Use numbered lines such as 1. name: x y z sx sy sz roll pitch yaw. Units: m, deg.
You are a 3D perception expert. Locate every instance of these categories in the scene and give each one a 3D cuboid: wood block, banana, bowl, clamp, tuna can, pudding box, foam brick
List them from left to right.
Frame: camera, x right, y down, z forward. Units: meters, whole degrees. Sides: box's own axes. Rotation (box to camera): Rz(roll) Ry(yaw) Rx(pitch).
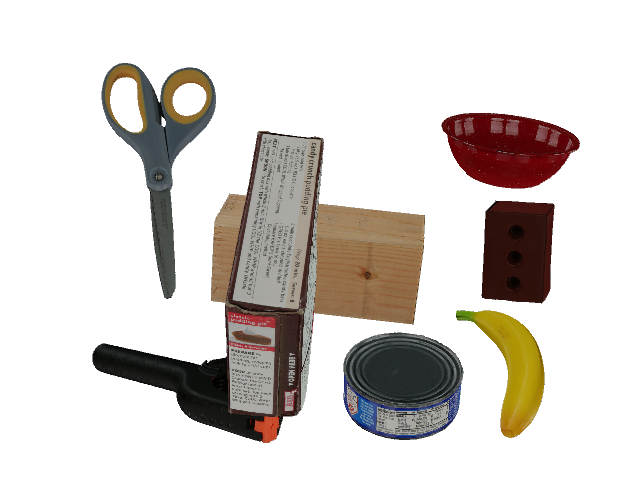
1. clamp: -0.083 0.121 0.933 0.164 0.036 0.210 -7 17 -36
2. pudding box: -0.022 0.017 0.524 0.039 0.113 0.090 4 -41 1
3. wood block: -0.002 0.018 1.090 0.206 0.091 0.090 7 22 4
4. tuna can: 0.059 0.105 0.771 0.086 0.034 0.086 0 31 0
5. bowl: 0.219 -0.102 1.256 0.162 0.055 0.162 5 23 -2
6. banana: 0.199 0.130 1.118 0.069 0.037 0.198 -23 32 6
7. foam brick: 0.167 0.009 0.899 0.053 0.078 0.051 4 14 18

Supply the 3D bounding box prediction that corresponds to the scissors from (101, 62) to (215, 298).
1. scissors: -0.105 -0.057 0.800 0.096 0.202 0.016 -19 -24 -14
